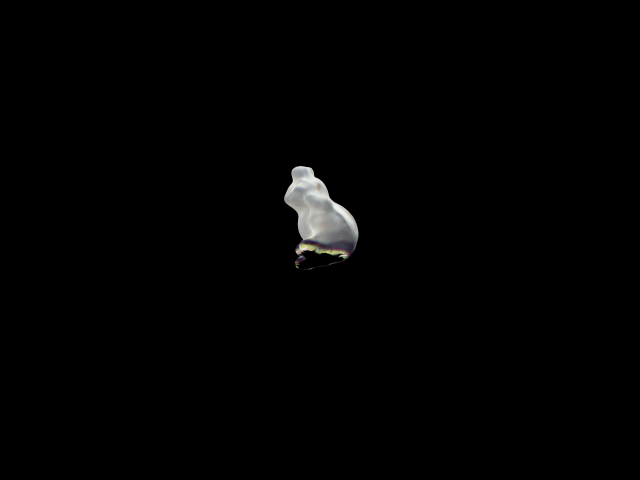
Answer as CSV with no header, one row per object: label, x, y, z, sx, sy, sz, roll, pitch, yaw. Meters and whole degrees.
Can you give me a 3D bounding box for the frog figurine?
frog figurine,0.003,-0.043,0.850,0.122,0.162,0.135,-6,-22,14
